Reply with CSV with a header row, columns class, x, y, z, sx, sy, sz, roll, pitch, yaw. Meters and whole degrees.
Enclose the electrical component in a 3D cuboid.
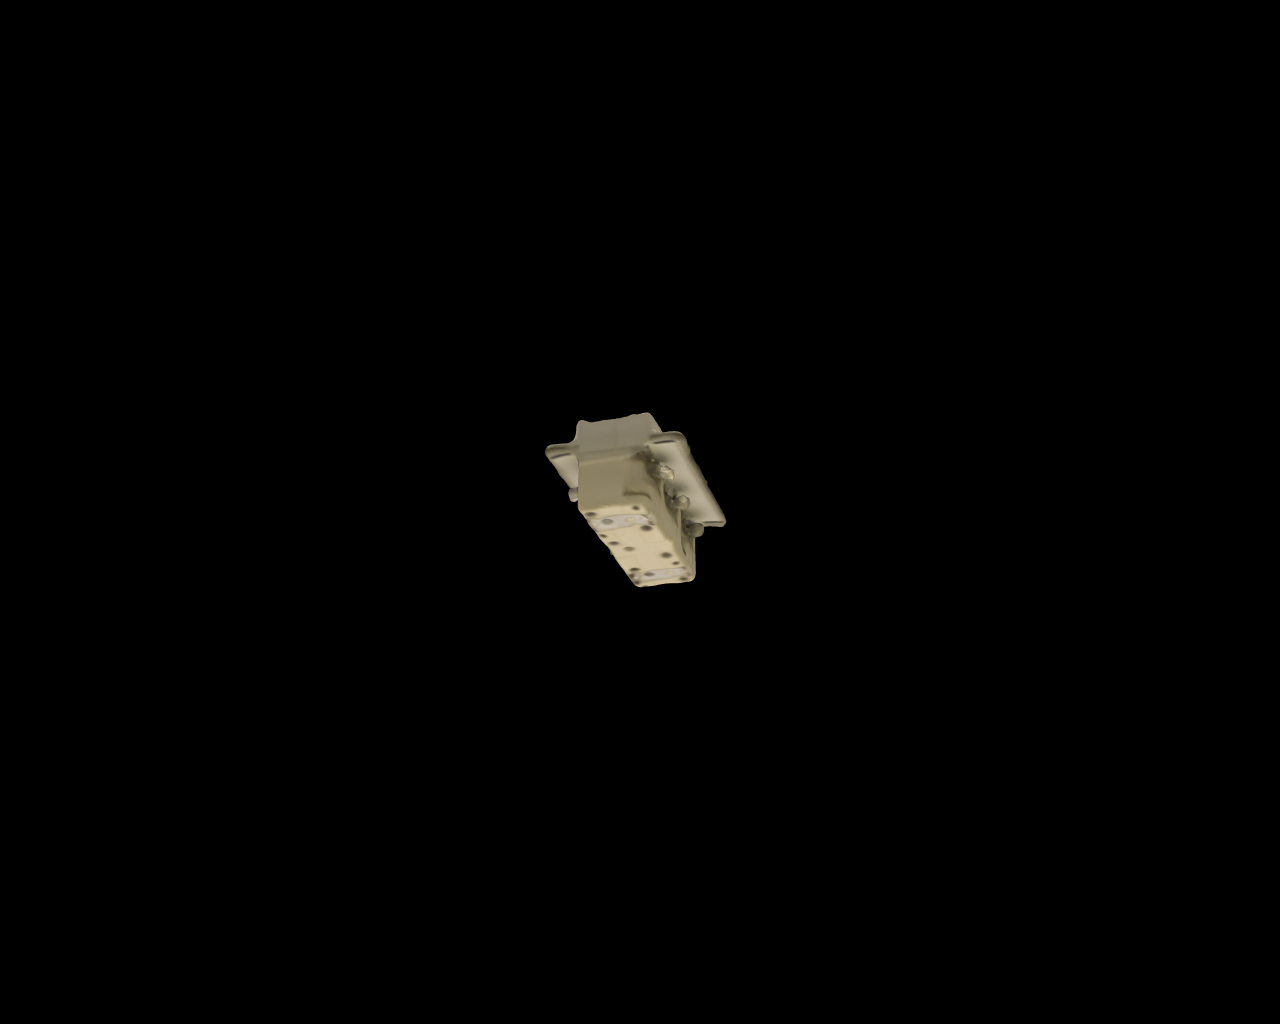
class,x,y,z,sx,sy,sz,roll,pitch,yaw
electrical component,0.001,-0.003,0.650,0.079,0.063,0.121,-7,-27,14
